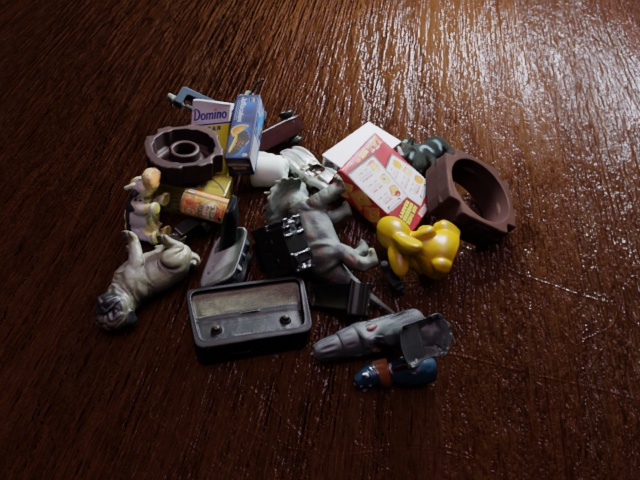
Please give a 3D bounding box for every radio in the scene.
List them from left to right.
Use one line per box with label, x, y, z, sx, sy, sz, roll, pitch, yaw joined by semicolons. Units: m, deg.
radio;-0.135;0.152;1.032;0.230;0.073;0.131;-8;52;-12

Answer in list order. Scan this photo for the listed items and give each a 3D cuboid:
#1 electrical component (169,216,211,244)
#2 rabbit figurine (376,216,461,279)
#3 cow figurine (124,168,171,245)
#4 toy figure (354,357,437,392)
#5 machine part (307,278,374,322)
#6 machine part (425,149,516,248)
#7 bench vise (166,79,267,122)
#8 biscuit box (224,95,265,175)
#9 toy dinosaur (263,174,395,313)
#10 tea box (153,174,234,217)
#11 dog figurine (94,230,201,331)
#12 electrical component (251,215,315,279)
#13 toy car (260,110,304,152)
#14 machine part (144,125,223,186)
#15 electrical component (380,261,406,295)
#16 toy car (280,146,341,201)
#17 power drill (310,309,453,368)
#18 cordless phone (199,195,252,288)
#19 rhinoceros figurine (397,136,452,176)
electrical component;-0.284;-0.011;1.147;0.045;0.078;0.102;41;48;10
rabbit figurine;0.191;0.016;1.121;0.173;0.121;0.162;31;34;6
cow figurine;-0.373;-0.077;1.134;0.098;0.167;0.068;12;27;15
toy figure;0.137;0.246;0.995;0.155;0.064;0.058;-3;16;-4
machine part;0.037;0.116;1.067;0.139;0.039;0.084;3;81;27
machine part;0.343;-0.093;1.236;0.201;0.087;0.201;21;53;-22
bench vise;-0.264;-0.325;1.364;0.240;0.129;0.223;25;71;-10
biscuit box;-0.173;-0.247;1.248;0.063;0.059;0.203;0;57;7
toy dinosaur;0.000;0.003;1.149;0.192;0.131;0.405;-22;63;1
tea box;-0.285;-0.104;1.210;0.170;0.098;0.068;13;51;2
dog figurine;-0.337;0.095;1.055;0.172;0.121;0.190;4;65;1
electrical component;-0.083;0.020;1.106;0.058;0.134;0.115;-17;88;-44
toy car;-0.126;-0.261;1.363;0.202;0.089;0.053;-35;23;-30
machine part;-0.298;-0.186;1.179;0.179;0.056;0.179;5;42;-4
electrical component;0.152;0.078;1.117;0.021;0.094;0.063;-32;55;6
toy car;-0.022;-0.165;1.315;0.202;0.056;0.073;39;58;23
power drill;0.121;0.183;0.971;0.232;0.207;0.086;-12;83;-26
cordless phone;-0.185;0.013;1.070;0.089;0.184;0.147;14;50;-1
rhinoceros figurine;0.250;-0.211;1.347;0.190;0.073;0.112;-24;86;-28
